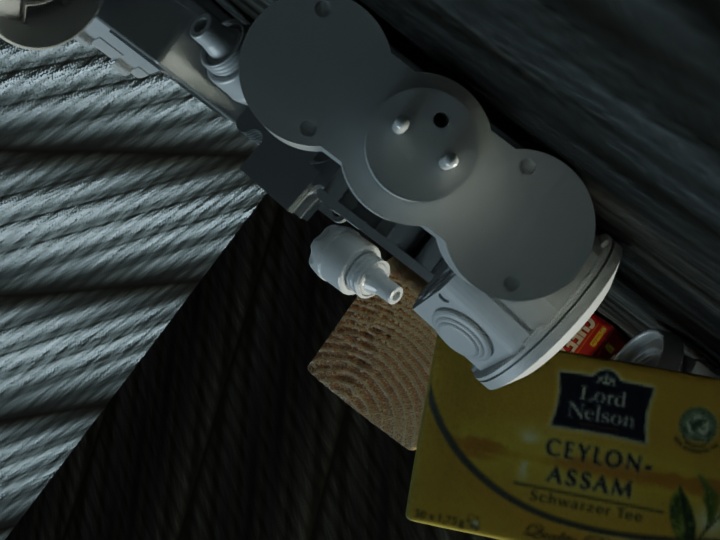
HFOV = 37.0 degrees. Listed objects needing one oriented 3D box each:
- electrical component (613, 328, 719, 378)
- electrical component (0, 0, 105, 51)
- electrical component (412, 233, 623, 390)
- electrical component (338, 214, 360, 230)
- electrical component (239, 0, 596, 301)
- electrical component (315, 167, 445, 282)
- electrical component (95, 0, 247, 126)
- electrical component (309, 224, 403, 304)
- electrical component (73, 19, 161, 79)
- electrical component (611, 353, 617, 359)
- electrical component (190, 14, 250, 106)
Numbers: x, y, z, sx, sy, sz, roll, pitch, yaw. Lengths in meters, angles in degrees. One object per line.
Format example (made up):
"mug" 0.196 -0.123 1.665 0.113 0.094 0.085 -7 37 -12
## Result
"electrical component" 0.174 0.069 0.603 0.057 0.058 0.078 34 -178 -11
"electrical component" -0.210 -0.200 0.691 0.064 0.099 0.099 45 -174 33
"electrical component" 0.065 0.006 0.444 0.051 0.080 0.080 42 -178 -2
"electrical component" 0.003 -0.064 0.781 0.062 0.061 0.096 37 -178 -12
"electrical component" 0.019 -0.041 0.363 0.138 0.052 0.073 37 -178 -3
"electrical component" 0.052 -0.020 0.586 0.105 0.060 0.186 38 -178 10
"electrical component" -0.121 -0.160 0.760 0.109 0.056 0.109 39 -178 38
"electrical component" 0.000 0.000 0.628 0.061 0.035 0.035 36 -179 33
"electrical component" -0.195 -0.207 0.832 0.079 0.063 0.121 -9 147 40
"electrical component" 0.241 0.109 0.844 0.138 0.052 0.074 36 -178 -20
"electrical component" -0.077 -0.131 0.654 0.043 0.043 0.062 39 -178 44
